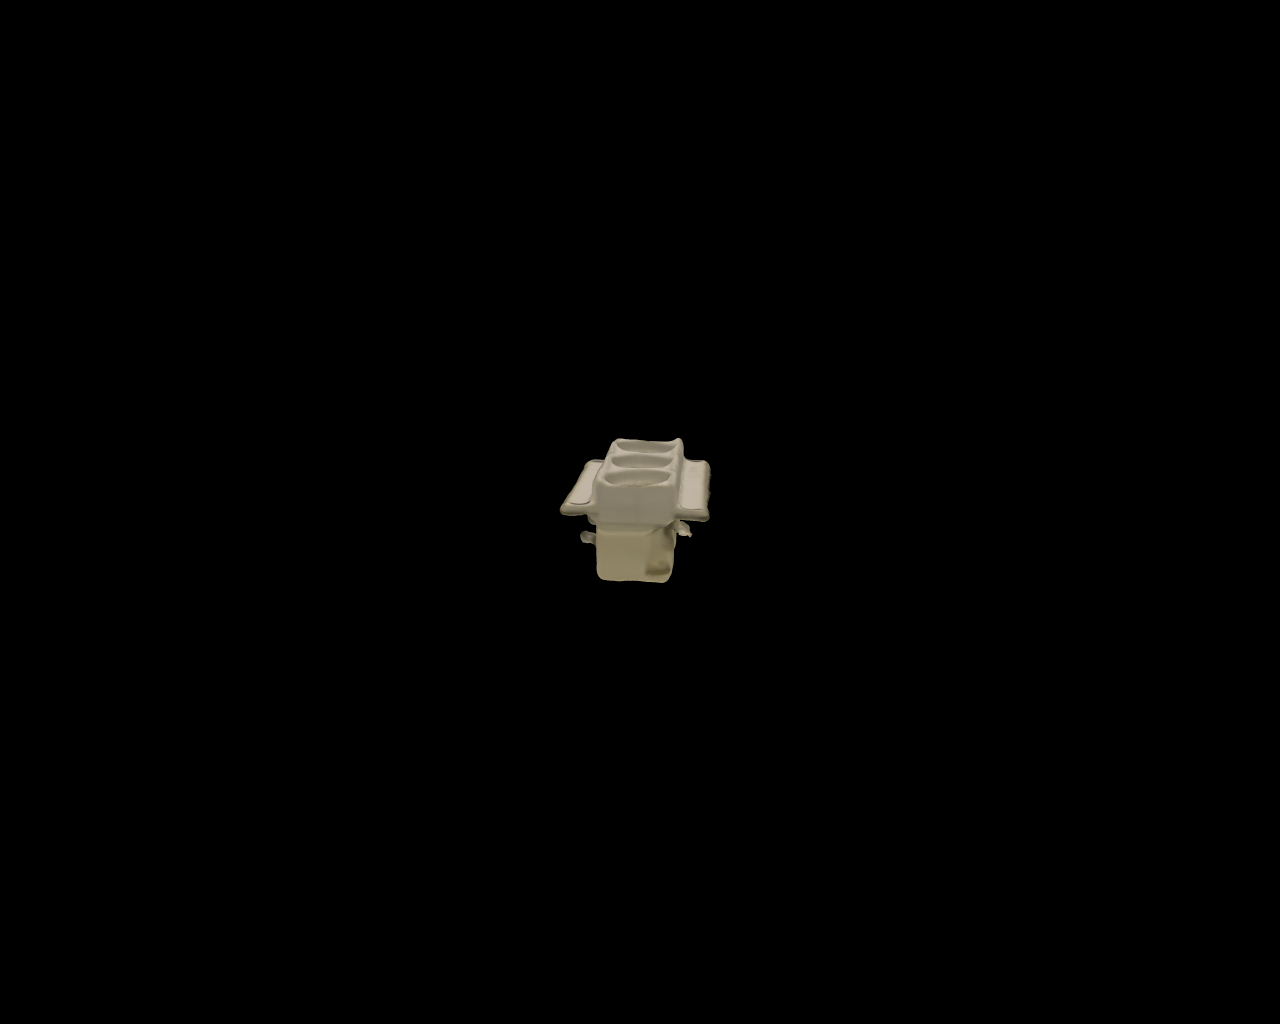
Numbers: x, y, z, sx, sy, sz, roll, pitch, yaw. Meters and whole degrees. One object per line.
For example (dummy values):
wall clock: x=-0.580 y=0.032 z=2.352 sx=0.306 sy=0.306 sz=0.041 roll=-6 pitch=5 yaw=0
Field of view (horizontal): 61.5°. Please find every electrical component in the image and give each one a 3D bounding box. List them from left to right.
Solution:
electrical component: x=0.001 y=-0.003 z=0.650 sx=0.079 sy=0.063 sz=0.121 roll=1 pitch=16 yaw=4
